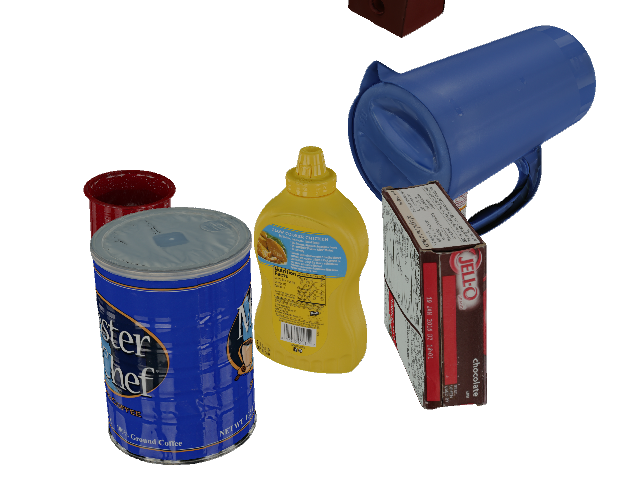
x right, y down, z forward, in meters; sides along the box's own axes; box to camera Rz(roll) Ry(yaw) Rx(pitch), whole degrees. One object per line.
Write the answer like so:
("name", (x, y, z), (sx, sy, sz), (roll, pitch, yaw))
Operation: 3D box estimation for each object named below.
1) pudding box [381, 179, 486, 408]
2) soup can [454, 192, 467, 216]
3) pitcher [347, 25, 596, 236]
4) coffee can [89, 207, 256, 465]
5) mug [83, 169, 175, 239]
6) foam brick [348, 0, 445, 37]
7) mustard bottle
("pudding box", (0.061, 0.026, 0.581), (0.039, 0.090, 0.113), (-5, 20, -7))
("soup can", (0.139, -0.063, 1.263), (0.068, 0.102, 0.068), (0, 27, 0))
("pitcher", (0.159, -0.115, 1.035), (0.242, 0.149, 0.145), (-27, 46, -33))
("coffee can", (-0.095, 0.061, 0.708), (0.103, 0.140, 0.103), (0, 24, 0))
("mug", (-0.199, -0.024, 1.118), (0.093, 0.081, 0.117), (-1, 28, -9))
("foam brick", (0.057, -0.193, 0.747), (0.053, 0.078, 0.051), (34, 53, 25))
("mustard bottle", (-0.008, 0.014, 0.887), (0.096, 0.192, 0.058), (11, 28, 22))
